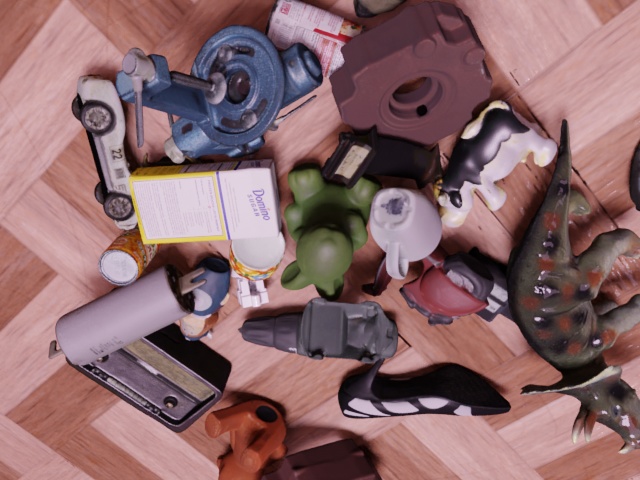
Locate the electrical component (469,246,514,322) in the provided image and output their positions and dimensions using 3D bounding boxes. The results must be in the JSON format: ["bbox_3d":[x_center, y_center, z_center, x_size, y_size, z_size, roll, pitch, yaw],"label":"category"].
[{"bbox_3d":[0.243,0.071,0.746,0.119,0.048,0.074,27,116,-9],"label":"electrical component"}]

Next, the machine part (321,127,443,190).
[{"bbox_3d":[0.075,-0.091,0.625,0.139,0.039,0.084,3,142,-20],"label":"machine part"}]

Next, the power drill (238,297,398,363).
[{"bbox_3d":[0.002,0.128,0.725,0.232,0.086,0.207,5,162,-5],"label":"power drill"}]

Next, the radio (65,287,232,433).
[{"bbox_3d":[-0.267,0.192,0.840,0.229,0.073,0.131,39,112,-11],"label":"radio"}]

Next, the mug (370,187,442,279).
[{"bbox_3d":[0.092,-0.013,0.628,0.081,0.107,0.109,12,81,24],"label":"mug"}]

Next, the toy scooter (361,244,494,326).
[{"bbox_3d":[0.127,0.049,0.710,0.184,0.075,0.135,43,114,18],"label":"toy scooter"}]

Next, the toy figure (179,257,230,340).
[{"bbox_3d":[-0.177,0.096,0.796,0.064,0.058,0.154,41,122,28],"label":"toy figure"}]

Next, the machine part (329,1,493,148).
[{"bbox_3d":[0.101,-0.167,0.591,0.179,0.056,0.179,-9,150,-5],"label":"machine part"}]

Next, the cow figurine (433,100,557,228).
[{"bbox_3d":[0.187,-0.085,0.649,0.098,0.068,0.167,25,125,-26],"label":"cow figurine"}]

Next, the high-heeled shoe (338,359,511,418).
[{"bbox_3d":[0.155,0.258,0.834,0.249,0.086,0.145,21,121,-1],"label":"high-heeled shoe"}]

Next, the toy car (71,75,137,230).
[{"bbox_3d":[-0.270,-0.108,0.690,0.056,0.074,0.201,-19,120,-26],"label":"toy car"}]

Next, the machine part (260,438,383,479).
[{"bbox_3d":[-0.009,0.432,0.877,0.201,0.087,0.200,-2,123,-36],"label":"machine part"}]

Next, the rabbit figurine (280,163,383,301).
[{"bbox_3d":[-0.001,-0.002,0.664,0.121,0.170,0.159,17,116,-3],"label":"rabbit figurine"}]

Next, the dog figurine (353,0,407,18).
[{"bbox_3d":[-0.012,-0.279,0.556,0.172,0.121,0.190,-39,109,24],"label":"dog figurine"}]

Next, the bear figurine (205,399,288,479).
[{"bbox_3d":[-0.134,0.360,0.888,0.120,0.132,0.195,36,114,22],"label":"bear figurine"}]

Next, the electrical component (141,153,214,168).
[{"bbox_3d":[-0.190,-0.083,0.712,0.102,0.045,0.078,3,115,4],"label":"electrical component"}]

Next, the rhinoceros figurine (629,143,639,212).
[{"bbox_3d":[0.413,-0.067,0.587,0.073,0.190,0.112,24,89,-6],"label":"rhinoceros figurine"}]

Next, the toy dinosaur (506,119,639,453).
[{"bbox_3d":[0.302,0.074,0.671,0.192,0.131,0.404,-34,103,-13],"label":"toy dinosaur"}]

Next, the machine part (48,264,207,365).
[{"bbox_3d":[-0.261,0.101,0.725,0.243,0.079,0.079,-26,112,3],"label":"machine part"}]

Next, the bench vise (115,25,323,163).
[{"bbox_3d":[-0.122,-0.148,0.561,0.224,0.240,0.128,-10,89,28],"label":"bench vise"}]
